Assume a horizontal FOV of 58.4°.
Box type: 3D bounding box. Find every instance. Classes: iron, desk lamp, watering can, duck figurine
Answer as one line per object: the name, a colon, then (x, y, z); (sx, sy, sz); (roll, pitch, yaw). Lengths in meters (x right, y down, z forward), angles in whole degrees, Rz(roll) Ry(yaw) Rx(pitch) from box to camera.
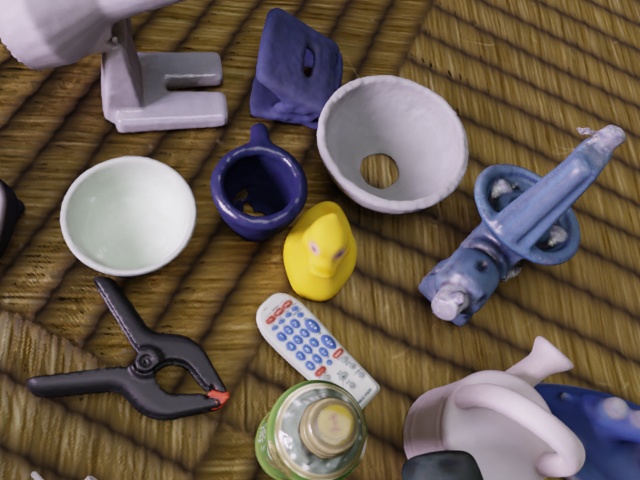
iron: (0.312, 0.199, 0.526); (0.258, 0.141, 0.119); (31, 66, 3)
desk lamp: (-0.194, -0.205, 0.555); (0.203, 0.213, 0.118); (-7, 69, -13)
watering can: (0.148, 0.155, 0.484); (0.101, 0.194, 0.173); (22, 66, -1)
duck figurine: (0.005, 0.002, 0.579); (0.077, 0.086, 0.104); (12, 66, -5)

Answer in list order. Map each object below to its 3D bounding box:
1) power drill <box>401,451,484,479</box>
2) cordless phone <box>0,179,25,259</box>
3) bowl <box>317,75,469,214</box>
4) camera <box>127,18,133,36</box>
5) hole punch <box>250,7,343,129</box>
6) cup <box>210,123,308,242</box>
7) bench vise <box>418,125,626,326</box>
power drill: (0.094, 0.277, 0.417); (0.076, 0.208, 0.229); (-5, 69, -12)
cordless phone: (-0.346, -0.055, 0.481); (0.147, 0.185, 0.094); (22, 66, -1)
bowl: (0.074, -0.095, 0.637); (0.167, 0.074, 0.167); (4, 68, -9)
camera: (-0.293, -0.285, 0.631); (0.137, 0.100, 0.143); (-20, 73, -17)
hole punch: (-0.023, -0.195, 0.650); (0.101, 0.091, 0.108); (10, 67, -6)
cup: (-0.064, -0.049, 0.581); (0.092, 0.095, 0.118); (0, 68, -10)
bench vise: (0.196, -0.004, 0.544); (0.121, 0.219, 0.207); (26, 66, 1)
